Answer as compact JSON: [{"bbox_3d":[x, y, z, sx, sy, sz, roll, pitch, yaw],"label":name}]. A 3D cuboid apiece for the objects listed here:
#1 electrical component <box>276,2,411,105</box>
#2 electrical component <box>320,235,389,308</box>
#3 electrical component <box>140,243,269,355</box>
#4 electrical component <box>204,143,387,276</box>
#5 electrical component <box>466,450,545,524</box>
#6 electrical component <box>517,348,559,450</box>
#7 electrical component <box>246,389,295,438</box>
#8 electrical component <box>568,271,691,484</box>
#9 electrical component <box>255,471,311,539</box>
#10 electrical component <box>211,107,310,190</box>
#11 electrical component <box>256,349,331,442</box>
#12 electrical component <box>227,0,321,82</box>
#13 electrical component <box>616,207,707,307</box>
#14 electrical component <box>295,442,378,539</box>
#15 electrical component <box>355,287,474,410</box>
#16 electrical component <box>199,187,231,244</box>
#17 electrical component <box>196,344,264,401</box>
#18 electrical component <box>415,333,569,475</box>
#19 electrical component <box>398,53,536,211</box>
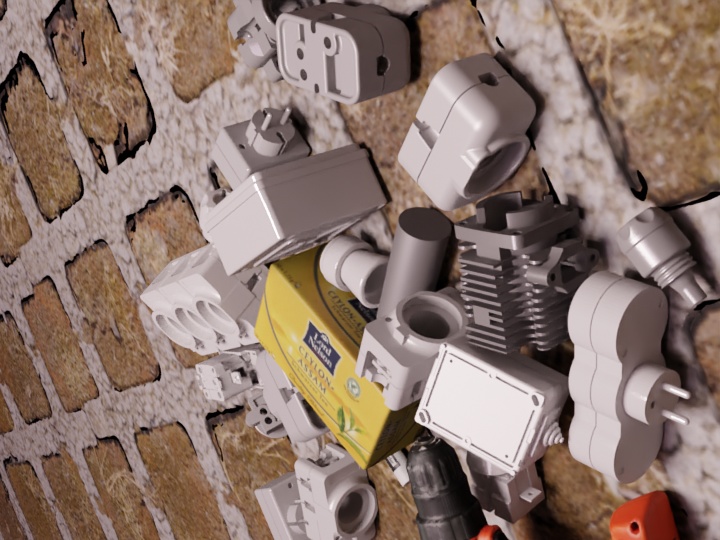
[{"bbox_3d":[-0.009,-0.160,0.782,0.095,0.059,0.053,28,130,44],"label":"electrical component"},{"bbox_3d":[0.000,0.000,0.877,0.055,0.045,0.045,32,133,42],"label":"electrical component"},{"bbox_3d":[-0.144,0.030,1.050,0.089,0.061,0.150,46,150,-17],"label":"electrical component"},{"bbox_3d":[-0.053,-0.047,0.863,0.109,0.109,0.056,-30,83,56],"label":"electrical component"},{"bbox_3d":[0.108,0.154,0.818,0.066,0.048,0.055,16,129,50],"label":"electrical component"},{"bbox_3d":[0.103,0.087,0.784,0.077,0.044,0.079,16,109,38],"label":"electrical component"},{"bbox_3d":[-0.083,0.139,1.061,0.048,0.066,0.055,58,165,15],"label":"electrical component"},{"bbox_3d":[0.174,0.074,0.671,0.074,0.052,0.138,23,127,46],"label":"electrical component"},{"bbox_3d":[-0.058,0.252,1.104,0.076,0.047,0.083,-23,90,56],"label":"electrical component"},{"bbox_3d":[-0.078,-0.110,0.902,0.047,0.066,0.076,56,145,16],"label":"electrical component"},{"bbox_3d":[-0.054,0.109,1.007,0.059,0.054,0.095,-35,80,56],"label":"electrical component"},{"bbox_3d":[-0.065,-0.195,0.841,0.057,0.058,0.078,-28,86,59],"label":"electrical component"},{"bbox_3d":[0.181,-0.006,0.633,0.061,0.035,0.035,55,145,13],"label":"electrical component"},{"bbox_3d":[-0.021,0.221,1.030,0.056,0.050,0.089,18,123,49],"label":"electrical component"},{"bbox_3d":[0.048,0.054,0.802,0.050,0.089,0.055,44,140,31],"label":"electrical component"},{"bbox_3d":[-0.134,-0.045,1.037,0.043,0.043,0.062,46,142,29],"label":"electrical component"},{"bbox_3d":[-0.130,0.104,1.102,0.081,0.064,0.042,-3,105,55],"label":"electrical component"},{"bbox_3d":[0.098,0.090,0.725,0.096,0.061,0.061,27,110,26],"label":"electrical component"},{"bbox_3d":[0.073,-0.087,0.716,0.059,0.054,0.095,52,143,22],"label":"electrical component"}]
